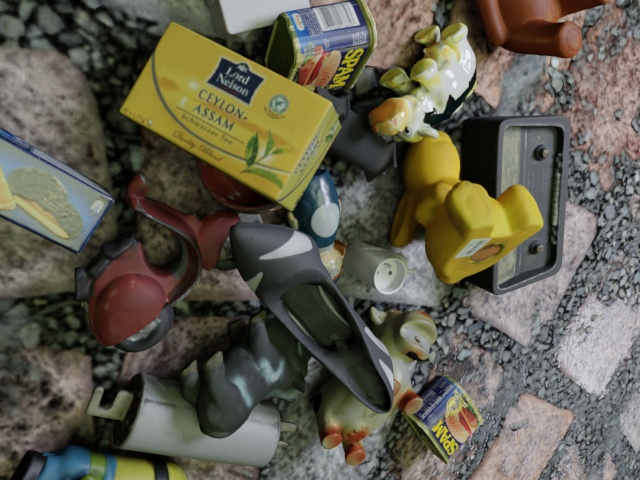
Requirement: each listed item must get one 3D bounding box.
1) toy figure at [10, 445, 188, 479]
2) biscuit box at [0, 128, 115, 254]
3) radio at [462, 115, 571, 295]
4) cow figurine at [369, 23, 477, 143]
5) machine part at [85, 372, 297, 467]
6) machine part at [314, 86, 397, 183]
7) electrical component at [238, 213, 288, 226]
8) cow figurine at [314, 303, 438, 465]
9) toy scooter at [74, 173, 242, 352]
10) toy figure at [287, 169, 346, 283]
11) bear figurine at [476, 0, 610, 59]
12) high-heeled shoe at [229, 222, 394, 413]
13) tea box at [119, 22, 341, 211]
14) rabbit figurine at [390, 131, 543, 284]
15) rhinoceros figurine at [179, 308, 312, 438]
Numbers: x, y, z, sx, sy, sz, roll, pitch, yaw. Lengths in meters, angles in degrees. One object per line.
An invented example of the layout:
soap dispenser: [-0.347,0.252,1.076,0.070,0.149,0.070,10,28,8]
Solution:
toy figure: [-0.223,0.261,0.562,0.180,0.082,0.089,34,90,-28]
biscuit box: [-0.281,-0.064,0.450,0.202,0.059,0.063,33,88,-30]
radio: [0.261,-0.052,0.722,0.131,0.073,0.229,-11,110,-24]
cow figurine: [0.120,-0.160,0.612,0.167,0.068,0.098,-54,128,-20]
machine part: [-0.132,0.202,0.592,0.243,0.079,0.079,22,94,-31]
machine part: [0.027,-0.111,0.596,0.138,0.039,0.084,22,124,-35]
electrical component: [-0.082,-0.009,0.590,0.094,0.021,0.063,-29,115,-16]
cow figurine: [0.070,0.165,0.673,0.085,0.127,0.195,37,100,-30]
toy scooter: [-0.165,0.015,0.515,0.184,0.075,0.135,-41,126,-7]
toy figure: [-0.003,-0.002,0.613,0.064,0.058,0.154,-8,111,0]
bear figurine: [0.219,-0.307,0.601,0.195,0.132,0.120,43,77,-36]
high-heeled shoe: [-0.003,0.086,0.533,0.086,0.145,0.248,-34,140,15]
tea box: [-0.078,-0.109,0.484,0.170,0.068,0.098,28,89,12]
rabbit figurine: [0.153,-0.046,0.636,0.122,0.173,0.162,-12,153,-23]
rhinoceros figurine: [-0.059,0.134,0.587,0.190,0.073,0.112,-31,90,-46]
